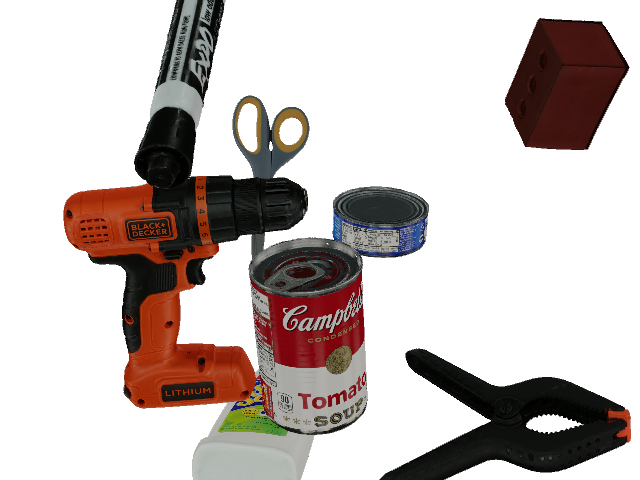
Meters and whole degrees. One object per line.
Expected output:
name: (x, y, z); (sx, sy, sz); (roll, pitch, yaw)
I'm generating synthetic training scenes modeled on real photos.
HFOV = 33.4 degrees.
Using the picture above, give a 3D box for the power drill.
power drill: (-0.096, 0.038, 0.838); (0.184, 0.188, 0.057); (-4, 25, 1)

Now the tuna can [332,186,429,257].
tuna can: (0.053, -0.017, 0.953); (0.086, 0.034, 0.086); (1, 25, -1)

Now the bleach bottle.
bleach bottle: (-0.053, 0.174, 1.088); (0.102, 0.068, 0.250); (4, 20, 6)

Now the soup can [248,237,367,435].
soup can: (-0.006, 0.059, 0.653); (0.068, 0.102, 0.068); (-3, 27, 1)

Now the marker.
marker: (-0.049, -0.061, 0.384); (0.020, 0.020, 0.121); (0, 44, 3)

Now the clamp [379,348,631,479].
clamp: (0.153, 0.162, 0.908); (0.210, 0.036, 0.164); (3, 41, 22)

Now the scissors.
scissors: (-0.048, -0.067, 1.193); (0.096, 0.202, 0.016); (-10, -8, -12)

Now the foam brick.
foam brick: (0.170, -0.109, 0.748); (0.051, 0.053, 0.078); (-2, -42, -16)
